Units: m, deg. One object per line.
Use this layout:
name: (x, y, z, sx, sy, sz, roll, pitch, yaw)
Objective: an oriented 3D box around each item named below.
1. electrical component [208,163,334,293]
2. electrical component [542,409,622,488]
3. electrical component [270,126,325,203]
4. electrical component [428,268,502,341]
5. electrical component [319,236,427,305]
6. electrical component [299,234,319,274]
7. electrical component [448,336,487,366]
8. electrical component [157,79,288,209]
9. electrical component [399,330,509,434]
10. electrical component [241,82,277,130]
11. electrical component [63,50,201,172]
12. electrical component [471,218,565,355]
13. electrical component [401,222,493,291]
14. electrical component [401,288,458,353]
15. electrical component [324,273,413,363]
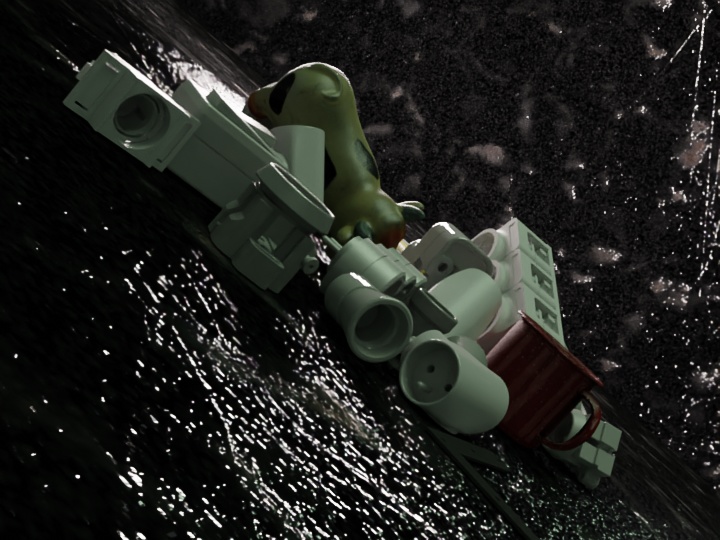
electrical component: (-0.053, -0.028, 0.659, 0.058, 0.057, 0.078, 39, 7, -21)
electrical component: (0.196, 0.153, 0.961, 0.055, 0.066, 0.048, 31, -25, -21)
electrical component: (-0.063, -0.072, 0.827, 0.079, 0.077, 0.043, 6, -8, -40)
electrical component: (0.079, 0.050, 0.897, 0.043, 0.077, 0.079, 27, -41, 33)
electrical component: (0.000, 0.000, 0.814, 0.074, 0.052, 0.138, 43, 7, 12)
electrical component: (-0.052, -0.025, 0.720, 0.078, 0.040, 0.040, 47, 8, 38)
electrical component: (0.069, 0.074, 0.785, 0.044, 0.044, 0.065, 42, 11, 5)
electrical component: (-0.104, -0.089, 0.749, 0.096, 0.061, 0.061, 38, 7, -33)
electrical component: (0.052, 0.067, 0.715, 0.079, 0.044, 0.077, 46, 8, 37)
electrical component: (-0.064, -0.119, 1.006, 0.108, 0.108, 0.060, 40, 13, -13)
electrical component: (-0.147, -0.104, 0.682, 0.081, 0.042, 0.064, 37, 6, -41)
electrical component: (0.133, 0.030, 1.015, 0.062, 0.089, 0.150, 38, 31, -23)
electrical component: (0.064, 0.008, 0.949, 0.054, 0.095, 0.059, 39, 7, -23)
electrical component: (0.046, 0.043, 0.826, 0.040, 0.046, 0.040, 41, 6, -6)
electrical component: (0.002, 0.028, 0.700, 0.044, 0.044, 0.065, 38, 2, -28)
